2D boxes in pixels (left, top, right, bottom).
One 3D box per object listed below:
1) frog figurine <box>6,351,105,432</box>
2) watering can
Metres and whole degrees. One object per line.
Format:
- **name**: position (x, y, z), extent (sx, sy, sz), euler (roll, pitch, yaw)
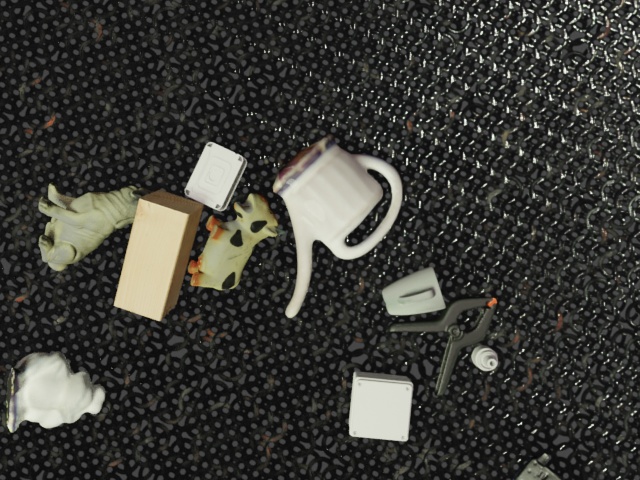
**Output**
- **frog figurine**: position (-0.487, 0.275, 0.955), extent (0.159, 0.122, 0.138), euler (3, 80, -37)
- **watering can**: position (0.003, -0.047, 0.939), extent (0.224, 0.103, 0.352), euler (45, 70, -1)
